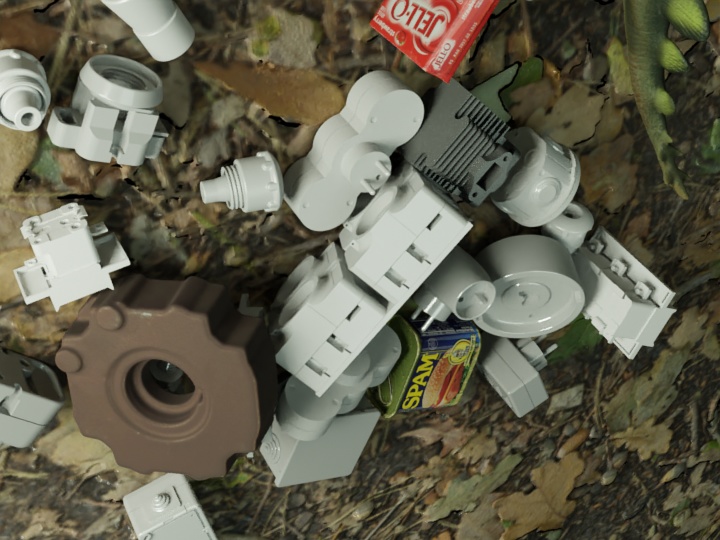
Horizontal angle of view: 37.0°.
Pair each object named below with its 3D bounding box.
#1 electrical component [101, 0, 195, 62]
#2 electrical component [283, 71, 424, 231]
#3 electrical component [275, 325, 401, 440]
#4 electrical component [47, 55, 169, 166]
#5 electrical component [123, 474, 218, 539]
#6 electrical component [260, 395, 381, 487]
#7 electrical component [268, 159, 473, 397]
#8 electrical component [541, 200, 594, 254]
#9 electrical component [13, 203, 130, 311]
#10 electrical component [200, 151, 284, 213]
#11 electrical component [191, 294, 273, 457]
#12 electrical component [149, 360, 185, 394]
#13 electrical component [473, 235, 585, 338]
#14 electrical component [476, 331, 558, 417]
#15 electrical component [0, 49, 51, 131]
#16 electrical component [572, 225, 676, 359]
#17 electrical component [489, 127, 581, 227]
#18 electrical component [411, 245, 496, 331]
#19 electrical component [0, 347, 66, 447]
[{"bbox_3d":[-0.141,-0.174,0.728,0.044,0.044,0.065,-37,140,-2],"label":"electrical component"},{"bbox_3d":[0.000,-0.087,0.860,0.052,0.073,0.138,28,106,-43],"label":"electrical component"},{"bbox_3d":[-0.013,0.089,0.964,0.138,0.052,0.073,-37,163,-38],"label":"electrical component"},{"bbox_3d":[-0.170,-0.112,0.746,0.078,0.058,0.057,4,124,-34],"label":"electrical component"},{"bbox_3d":[-0.178,0.232,1.007,0.062,0.061,0.096,-26,134,-12],"label":"electrical component"},{"bbox_3d":[-0.040,0.156,1.035,0.100,0.048,0.099,-2,129,-37],"label":"electrical component"},{"bbox_3d":[0.000,0.000,0.894,0.060,0.105,0.186,38,100,-16],"label":"electrical component"},{"bbox_3d":[0.197,-0.035,1.047,0.048,0.048,0.062,-13,139,-24],"label":"electrical component"},{"bbox_3d":[-0.220,-0.012,0.805,0.081,0.042,0.063,-23,129,-16],"label":"electrical component"},{"bbox_3d":[-0.093,-0.066,0.841,0.062,0.048,0.048,-11,129,-15],"label":"electrical component"},{"bbox_3d":[-0.111,0.092,0.934,0.063,0.078,0.121,-1,130,5],"label":"electrical component"},{"bbox_3d":[-0.175,0.107,0.924,0.043,0.043,0.081,4,121,-34],"label":"electrical component"},{"bbox_3d":[0.157,0.011,1.033,0.108,0.060,0.108,-2,142,-1],"label":"electrical component"},{"bbox_3d":[0.165,0.092,1.097,0.076,0.083,0.047,-34,135,-5],"label":"electrical component"},{"bbox_3d":[-0.225,-0.113,0.707,0.048,0.062,0.048,-17,131,-20],"label":"electrical component"},{"bbox_3d":[0.243,0.018,1.061,0.063,0.121,0.078,10,118,-34],"label":"electrical component"},{"bbox_3d":[0.151,-0.083,0.954,0.051,0.080,0.080,28,107,-37],"label":"electrical component"},{"bbox_3d":[0.076,0.020,0.989,0.043,0.077,0.079,23,110,-42],"label":"electrical component"},{"bbox_3d":[-0.289,0.098,0.839,0.095,0.053,0.059,29,105,-43],"label":"electrical component"}]
